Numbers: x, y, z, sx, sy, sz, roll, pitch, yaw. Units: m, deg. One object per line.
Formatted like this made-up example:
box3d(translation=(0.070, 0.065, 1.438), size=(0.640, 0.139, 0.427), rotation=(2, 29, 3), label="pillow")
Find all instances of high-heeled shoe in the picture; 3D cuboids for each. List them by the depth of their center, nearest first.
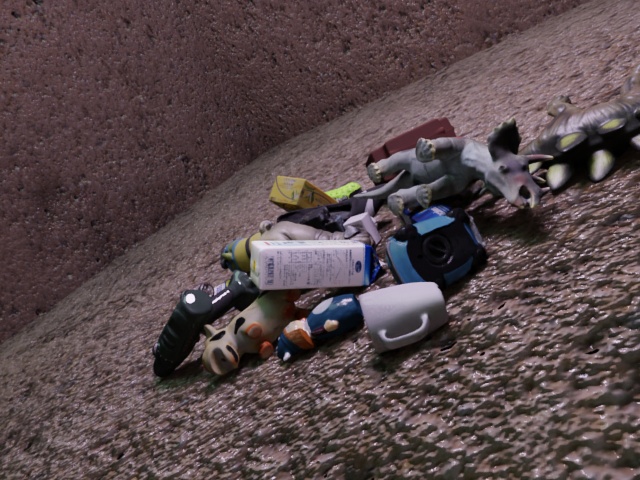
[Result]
box3d(translation=(0.025, -0.072, 1.172), size=(0.248, 0.145, 0.086), rotation=(-43, 31, 29), label="high-heeled shoe")

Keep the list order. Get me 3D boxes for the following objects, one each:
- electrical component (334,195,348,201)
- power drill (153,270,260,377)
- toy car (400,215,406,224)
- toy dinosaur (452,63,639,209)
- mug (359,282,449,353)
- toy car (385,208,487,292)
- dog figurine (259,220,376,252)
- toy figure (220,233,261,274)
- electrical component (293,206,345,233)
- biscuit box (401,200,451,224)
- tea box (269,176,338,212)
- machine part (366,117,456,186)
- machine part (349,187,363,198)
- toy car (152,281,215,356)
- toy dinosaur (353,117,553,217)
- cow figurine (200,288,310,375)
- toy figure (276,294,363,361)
box3d(translation=(0.023, -0.075, 1.391), size=(0.102, 0.045, 0.078), rotation=(-17, 53, 30), label="electrical component")
box3d(translation=(-0.224, 0.154, 1.041), size=(0.207, 0.086, 0.232), rotation=(-27, -24, -41), label="power drill")
box3d(translation=(0.194, -0.090, 1.153), size=(0.073, 0.056, 0.202), rotation=(-27, 16, 9), label="toy car")
box3d(translation=(0.436, -0.172, 0.909), size=(0.471, 0.105, 0.198), rotation=(-29, 19, 30), label="toy dinosaur")
box3d(translation=(0.113, 0.098, 0.704), size=(0.107, 0.080, 0.109), rotation=(-20, 13, 3), label="mug")
box3d(translation=(0.163, 0.021, 0.812), size=(0.162, 0.109, 0.103), rotation=(-27, -4, -22), label="toy car")
box3d(translation=(-0.005, -0.001, 1.050), size=(0.190, 0.172, 0.121), rotation=(-32, 26, 20), label="dog figurine")
box3d(translation=(-0.156, 0.030, 1.176), size=(0.180, 0.089, 0.082), rotation=(-2, 41, 47), label="toy figure")
box3d(translation=(-0.002, -0.003, 1.134), size=(0.134, 0.114, 0.058), rotation=(-23, 20, 29), label="electrical component")
box3d(translation=(0.201, -0.029, 0.958), size=(0.063, 0.059, 0.203), rotation=(-29, 17, 1), label="biscuit box")
box3d(translation=(-0.029, -0.087, 1.289), size=(0.098, 0.169, 0.068), rotation=(12, 78, 39), label="tea box")
box3d(translation=(0.216, -0.195, 1.266), size=(0.201, 0.087, 0.201), rotation=(-25, -7, -3), label="machine part")
box3d(translation=(0.108, -0.098, 1.360), size=(0.084, 0.039, 0.139), rotation=(-36, 18, 0), label="machine part")
box3d(translation=(-0.296, 0.169, 1.160), size=(0.089, 0.053, 0.202), rotation=(-21, 38, 43), label="toy car")
box3d(translation=(0.213, -0.122, 0.932), size=(0.192, 0.131, 0.405), rotation=(-14, 9, -19), label="toy dinosaur")
box3d(translation=(-0.125, 0.155, 0.934), size=(0.195, 0.085, 0.127), rotation=(-42, 26, -27), label="cow figurine")
box3d(translation=(-0.006, 0.137, 0.841), size=(0.154, 0.058, 0.064), rotation=(-29, -22, 10), label="toy figure")
